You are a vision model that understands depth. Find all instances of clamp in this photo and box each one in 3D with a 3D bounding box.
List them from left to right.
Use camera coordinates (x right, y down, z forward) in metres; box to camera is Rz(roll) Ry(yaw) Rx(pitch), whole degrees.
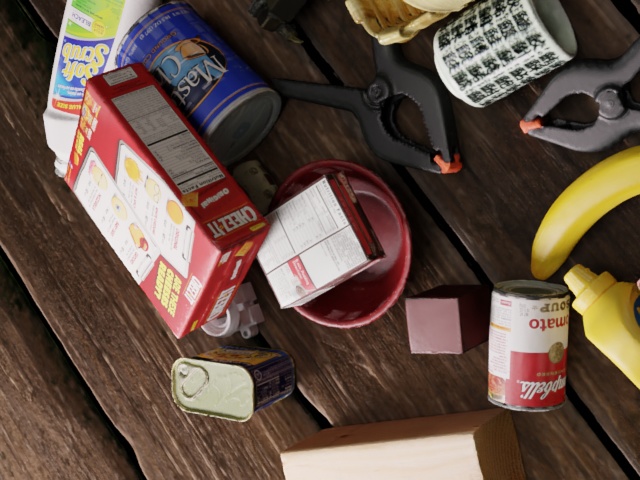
[{"bbox_3d":[0.063,-0.147,0.987,0.210,0.036,0.165,45,118,22],"label":"clamp"},{"bbox_3d":[0.252,-0.109,0.877,0.172,0.039,0.120,-24,90,38],"label":"clamp"}]

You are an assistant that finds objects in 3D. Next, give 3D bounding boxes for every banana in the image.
[{"bbox_3d":[0.241,-0.031,0.884,0.198,0.037,0.069,-31,88,39],"label":"banana"}]

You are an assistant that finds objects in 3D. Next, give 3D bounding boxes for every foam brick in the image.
[{"bbox_3d":[0.118,0.071,0.964,0.053,0.078,0.051,-2,95,32],"label":"foam brick"}]

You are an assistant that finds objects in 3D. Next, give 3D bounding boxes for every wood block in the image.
[{"bbox_3d":[0.079,0.221,1.005,0.206,0.090,0.090,-13,90,33],"label":"wood block"}]

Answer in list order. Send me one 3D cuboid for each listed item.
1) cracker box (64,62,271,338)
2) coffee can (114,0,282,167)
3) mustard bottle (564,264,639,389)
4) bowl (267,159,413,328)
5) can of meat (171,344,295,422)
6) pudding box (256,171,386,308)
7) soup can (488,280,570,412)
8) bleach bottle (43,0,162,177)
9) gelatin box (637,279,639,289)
[{"bbox_3d":[-0.152,-0.038,1.023,0.214,0.072,0.164,51,144,15],"label":"cracker box"},{"bbox_3d":[-0.121,-0.154,1.061,0.140,0.102,0.103,47,118,17],"label":"coffee can"},{"bbox_3d":[0.273,0.091,0.861,0.192,0.096,0.058,45,119,18],"label":"mustard bottle"},{"bbox_3d":[0.027,0.001,1.022,0.162,0.055,0.162,6,101,31],"label":"bowl"},{"bbox_3d":[-0.087,0.143,1.098,0.102,0.083,0.057,4,100,31],"label":"can of meat"},{"bbox_3d":[-0.006,0.001,0.987,0.114,0.039,0.090,-31,80,30],"label":"pudding box"},{"bbox_3d":[0.182,0.091,0.933,0.069,0.068,0.102,6,101,31],"label":"soup can"},{"bbox_3d":[-0.240,-0.180,1.155,0.103,0.068,0.251,28,115,19],"label":"bleach bottle"},{"bbox_3d":[0.297,0.007,0.846,0.030,0.073,0.089,45,118,17],"label":"gelatin box"}]
